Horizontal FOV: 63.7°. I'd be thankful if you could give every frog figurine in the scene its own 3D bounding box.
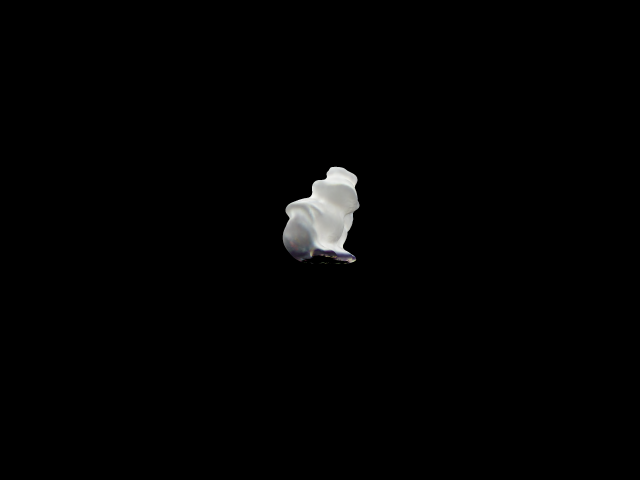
[{"bbox_3d":[0.003,-0.043,0.850,0.137,0.161,0.122,10,-15,-38],"label":"frog figurine"}]
